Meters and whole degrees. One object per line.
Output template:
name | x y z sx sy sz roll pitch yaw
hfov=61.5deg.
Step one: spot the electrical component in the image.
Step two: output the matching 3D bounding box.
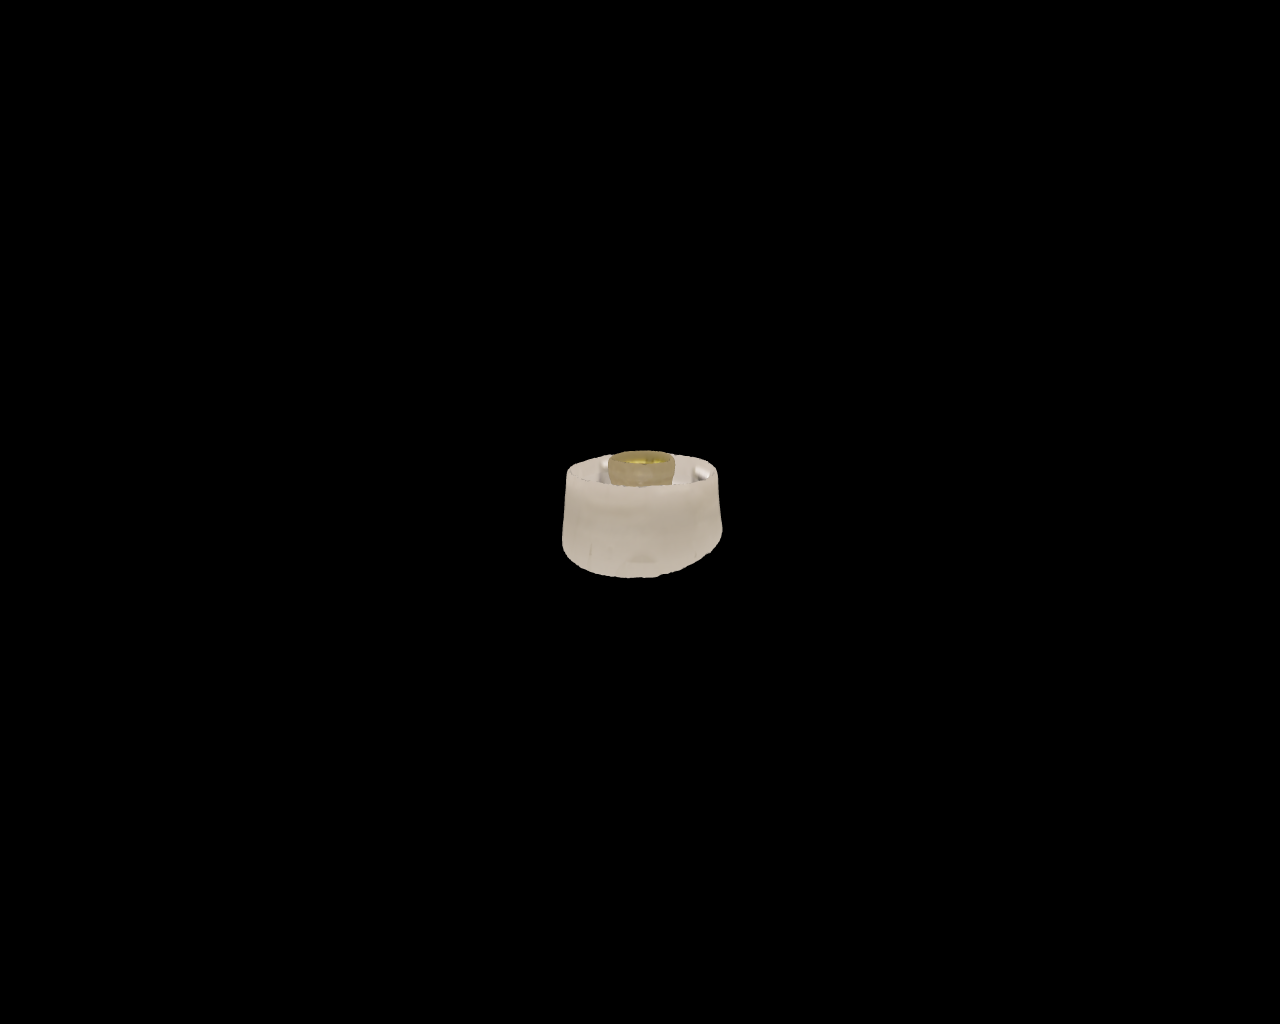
electrical component | 0.001 -0.003 0.650 0.099 0.064 0.099 0 15 0
